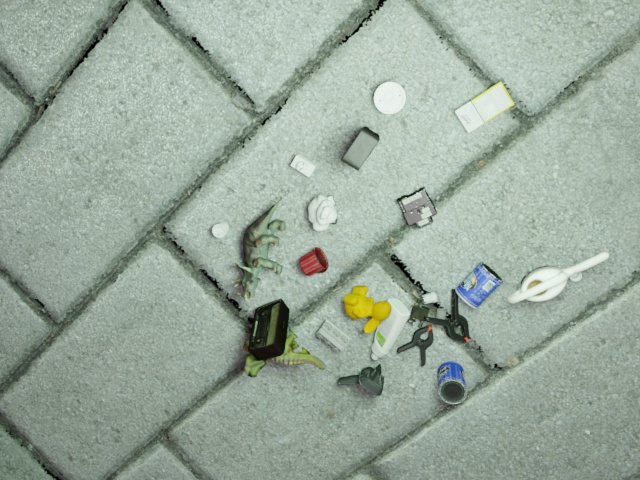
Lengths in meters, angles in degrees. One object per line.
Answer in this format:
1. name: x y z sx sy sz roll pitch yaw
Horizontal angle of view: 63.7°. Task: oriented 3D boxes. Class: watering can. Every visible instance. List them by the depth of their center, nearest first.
1. watering can: 0.799 0.131 1.750 0.345 0.224 0.105 -30 80 17

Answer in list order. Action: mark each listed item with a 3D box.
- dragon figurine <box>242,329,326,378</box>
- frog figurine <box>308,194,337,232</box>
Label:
1. dragon figurine: -0.173 0.455 1.981 0.245 0.413 0.120 -32 118 -21
2. frog figurine: 0.006 -0.095 1.882 0.123 0.161 0.135 16 107 8
